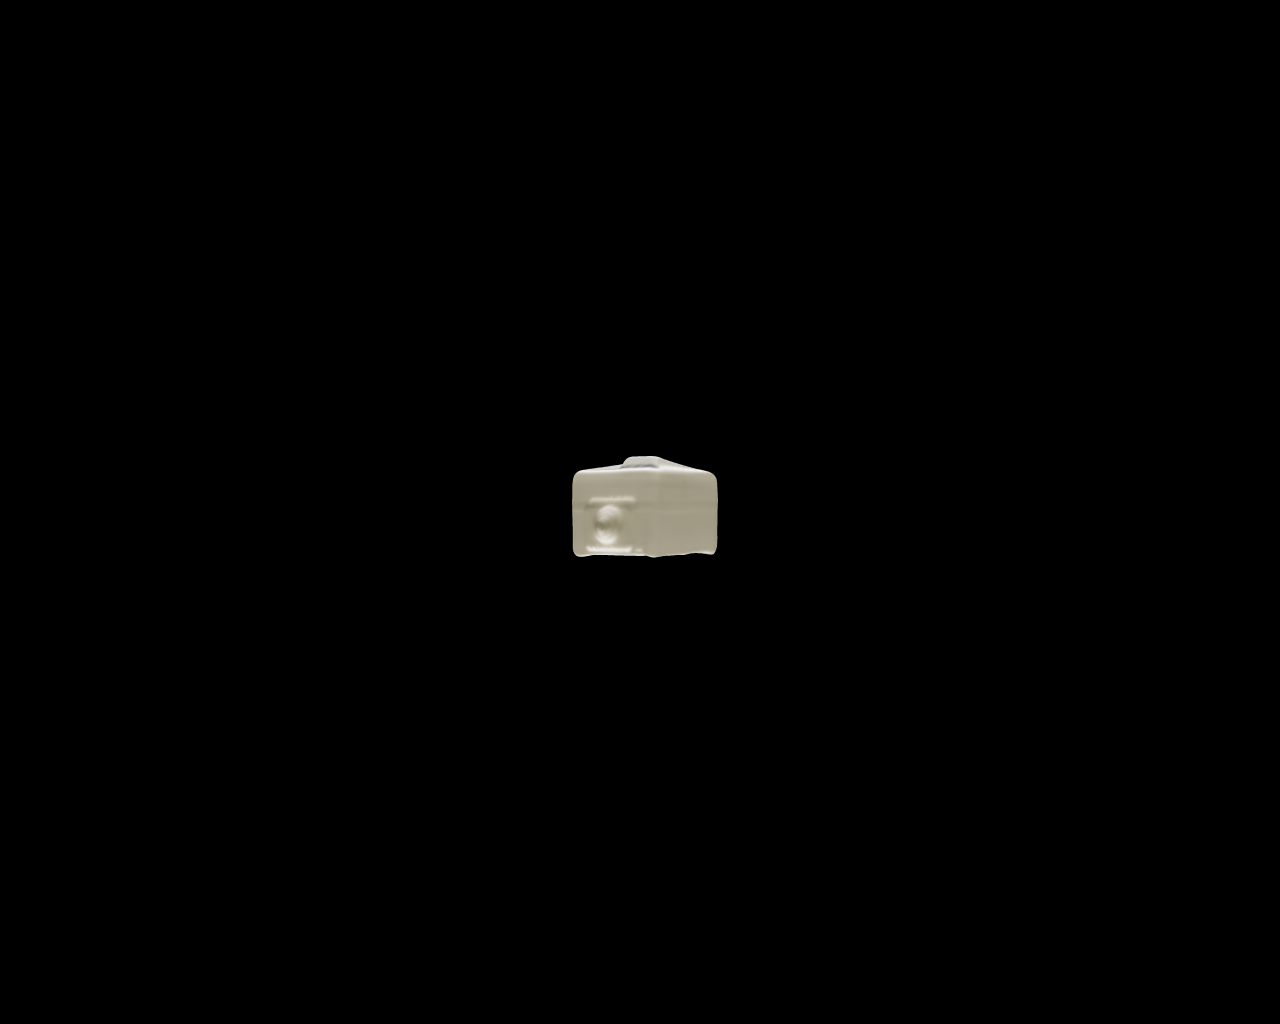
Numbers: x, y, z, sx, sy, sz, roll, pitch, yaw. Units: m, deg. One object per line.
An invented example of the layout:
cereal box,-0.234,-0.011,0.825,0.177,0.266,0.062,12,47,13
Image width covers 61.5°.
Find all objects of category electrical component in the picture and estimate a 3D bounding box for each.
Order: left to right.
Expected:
electrical component,0.001,-0.003,0.650,0.062,0.061,0.096,0,0,32
